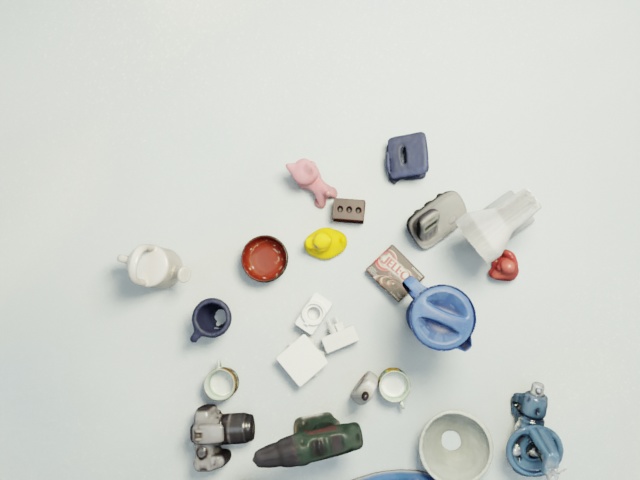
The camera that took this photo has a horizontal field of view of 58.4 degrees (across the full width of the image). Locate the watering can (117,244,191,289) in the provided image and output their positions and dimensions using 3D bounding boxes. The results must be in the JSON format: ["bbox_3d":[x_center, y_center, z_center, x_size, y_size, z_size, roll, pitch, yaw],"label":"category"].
[{"bbox_3d":[-0.384,0.059,1.322,0.173,0.194,0.101,-8,83,2],"label":"watering can"}]

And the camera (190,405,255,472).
[{"bbox_3d":[-0.221,0.454,1.316,0.136,0.101,0.143,-4,83,2],"label":"camera"}]

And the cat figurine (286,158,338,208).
[{"bbox_3d":[-0.019,-0.144,1.366,0.067,0.118,0.128,-44,83,-2],"label":"cat figurine"}]

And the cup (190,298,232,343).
[{"bbox_3d":[-0.254,0.194,1.350,0.091,0.095,0.118,39,87,6],"label":"cup"}]

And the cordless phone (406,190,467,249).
[{"bbox_3d":[0.273,-0.055,1.308,0.147,0.185,0.094,-40,83,-2],"label":"cordless phone"}]

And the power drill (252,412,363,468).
[{"bbox_3d":[-0.020,0.440,1.254,0.229,0.208,0.075,-12,83,1],"label":"power drill"}]

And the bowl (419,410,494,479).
[{"bbox_3d":[0.304,0.467,1.303,0.167,0.075,0.167,0,84,3],"label":"bowl"}]

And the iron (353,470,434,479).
[{"bbox_3d":[0.152,0.584,1.263,0.258,0.141,0.118,-19,83,1],"label":"iron"}]

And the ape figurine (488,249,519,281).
[{"bbox_3d":[0.432,0.062,1.334,0.078,0.092,0.076,-38,83,-2],"label":"ape figurine"}]

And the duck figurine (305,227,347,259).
[{"bbox_3d":[0.013,0.005,1.363,0.104,0.086,0.077,-5,83,2],"label":"duck figurine"}]

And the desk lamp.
[{"bbox_3d":[0.400,-0.040,1.286,0.203,0.213,0.118,-37,83,-2],"label":"desk lamp"}]

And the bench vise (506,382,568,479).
[{"bbox_3d":[0.456,0.420,1.228,0.121,0.220,0.207,-12,83,2],"label":"bench vise"}]

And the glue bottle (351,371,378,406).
[{"bbox_3d":[0.101,0.338,1.278,0.037,0.173,0.078,34,86,6],"label":"glue bottle"}]

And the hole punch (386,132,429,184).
[{"bbox_3d":[0.208,-0.197,1.374,0.101,0.091,0.109,-4,83,2],"label":"hole punch"}]
